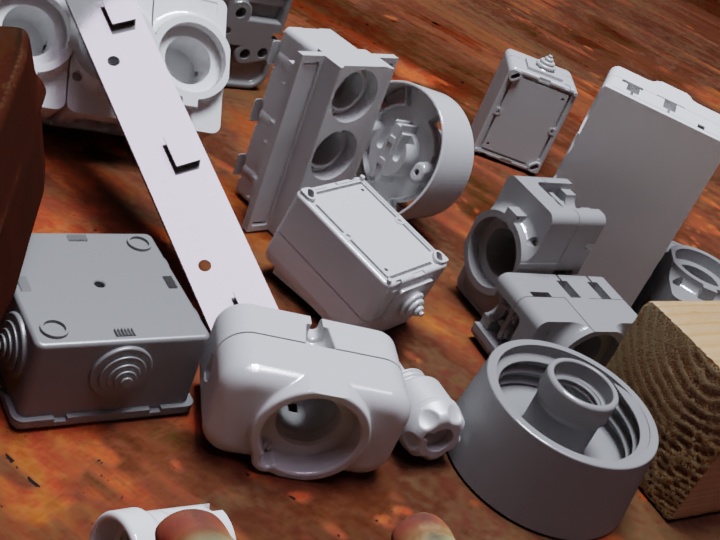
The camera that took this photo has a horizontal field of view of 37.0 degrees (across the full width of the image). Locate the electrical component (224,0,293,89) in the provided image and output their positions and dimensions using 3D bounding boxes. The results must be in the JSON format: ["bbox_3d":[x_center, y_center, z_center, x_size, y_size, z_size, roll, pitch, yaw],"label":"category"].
[{"bbox_3d":[-0.097,-0.198,0.840,0.054,0.095,0.059,-2,39,-37],"label":"electrical component"}]

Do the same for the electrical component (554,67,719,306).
[{"bbox_3d":[0.180,-0.053,0.748,0.089,0.150,0.061,27,32,6],"label":"electrical component"}]

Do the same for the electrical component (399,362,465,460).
[{"bbox_3d":[0.028,0.069,0.566,0.035,0.035,0.061,3,33,-32],"label":"electrical component"}]

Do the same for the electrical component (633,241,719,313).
[{"bbox_3d":[0.230,0.020,0.761,0.050,0.055,0.089,22,30,-3],"label":"electrical component"}]

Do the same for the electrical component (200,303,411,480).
[{"bbox_3d":[-0.027,0.061,0.520,0.095,0.053,0.059,13,32,-18],"label":"electrical component"}]

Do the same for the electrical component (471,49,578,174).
[{"bbox_3d":[0.141,-0.143,0.917,0.062,0.096,0.061,19,29,-8],"label":"electrical component"}]

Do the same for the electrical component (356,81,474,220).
[{"bbox_3d":[0.027,-0.081,0.744,0.064,0.099,0.099,-1,38,-46],"label":"electrical component"}]

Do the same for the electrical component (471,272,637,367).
[{"bbox_3d":[0.125,0.039,0.664,0.089,0.050,0.055,3,36,-33],"label":"electrical component"}]

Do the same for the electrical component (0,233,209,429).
[{"bbox_3d":[-0.129,0.024,0.512,0.100,0.048,0.099,-1,38,-36],"label":"electrical component"}]

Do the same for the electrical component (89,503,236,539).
[{"bbox_3d":[-0.077,0.111,0.421,0.046,0.040,0.040,1,37,-43],"label":"electrical component"}]

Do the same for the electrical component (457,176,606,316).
[{"bbox_3d":[0.105,-0.011,0.690,0.056,0.089,0.050,0,38,-35],"label":"electrical component"}]

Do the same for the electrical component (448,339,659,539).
[{"bbox_3d":[0.106,0.082,0.573,0.108,0.060,0.108,17,31,-11],"label":"electrical component"}]

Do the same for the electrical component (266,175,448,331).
[{"bbox_3d":[0.000,0.000,0.635,0.096,0.061,0.062,46,36,20],"label":"electrical component"}]

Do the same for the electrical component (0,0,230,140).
[{"bbox_3d":[-0.165,-0.137,0.685,0.150,0.089,0.062,6,-6,-28],"label":"electrical component"}]

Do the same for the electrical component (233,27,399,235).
[{"bbox_3d":[-0.033,-0.087,0.682,0.079,0.121,0.063,-9,40,-43],"label":"electrical component"}]
